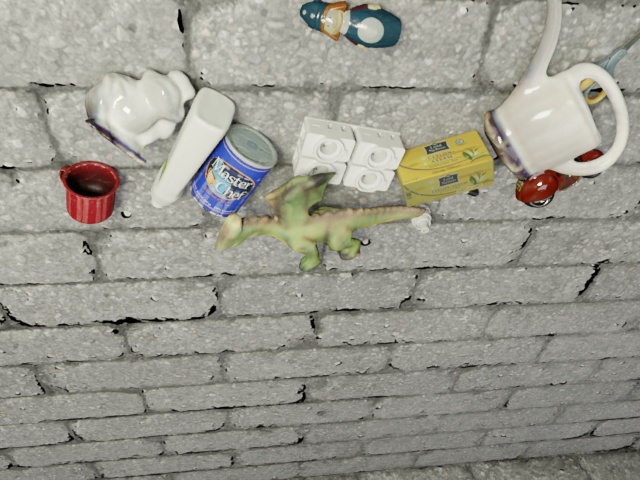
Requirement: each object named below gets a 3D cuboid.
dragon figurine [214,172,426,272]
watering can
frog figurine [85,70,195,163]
[{"bbox_3d":[0.003,-0.049,0.969,0.410,0.124,0.238,-18,156,1],"label":"dragon figurine"},{"bbox_3d":[0.392,-0.240,0.903,0.222,0.106,0.343,-27,114,27],"label":"watering can"},{"bbox_3d":[-0.288,-0.220,0.830,0.135,0.123,0.160,42,81,-30],"label":"frog figurine"}]
